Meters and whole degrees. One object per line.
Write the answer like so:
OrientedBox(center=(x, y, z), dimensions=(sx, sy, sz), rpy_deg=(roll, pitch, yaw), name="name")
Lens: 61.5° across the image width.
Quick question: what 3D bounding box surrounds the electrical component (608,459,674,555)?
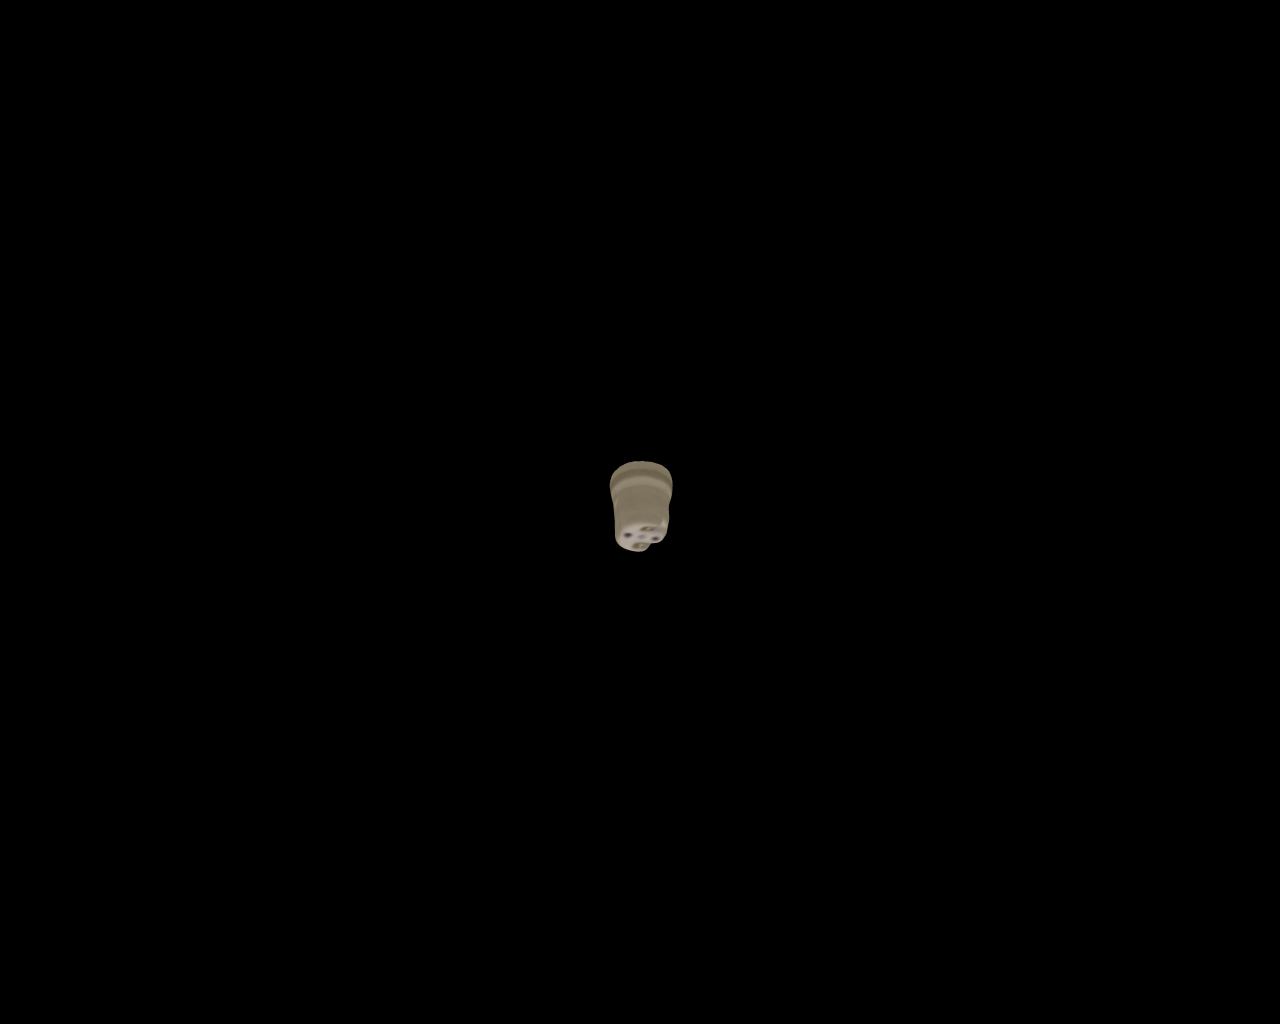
OrientedBox(center=(0.001, -0.003, 0.650), dimensions=(0.040, 0.046, 0.040), rpy_deg=(0, -37, 0), name="electrical component")
